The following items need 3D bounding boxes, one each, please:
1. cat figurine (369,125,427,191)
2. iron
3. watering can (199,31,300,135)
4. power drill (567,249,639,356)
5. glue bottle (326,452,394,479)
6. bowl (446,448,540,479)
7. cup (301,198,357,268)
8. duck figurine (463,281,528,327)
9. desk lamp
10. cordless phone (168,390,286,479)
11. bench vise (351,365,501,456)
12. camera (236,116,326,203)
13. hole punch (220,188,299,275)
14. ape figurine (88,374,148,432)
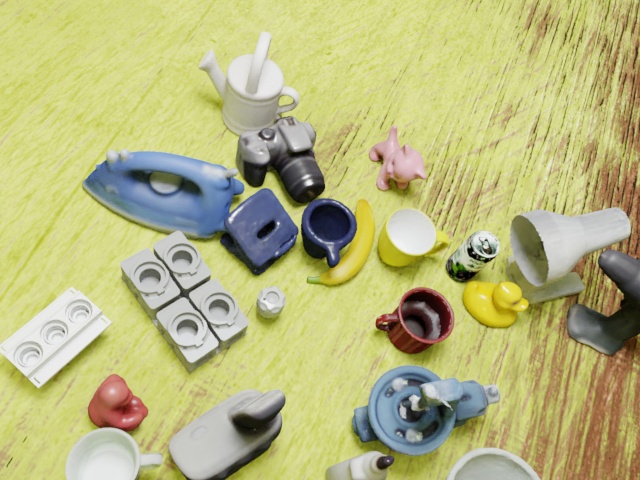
[{"bbox_3d":[0.146,-0.149,1.045,0.067,0.117,0.127,-5,64,-17],"label":"cat figurine"},{"bbox_3d":[-0.248,-0.094,0.897,0.258,0.141,0.118,11,60,-9],"label":"iron"},{"bbox_3d":[-0.121,-0.276,0.997,0.173,0.194,0.101,-3,63,-16],"label":"watering can"},{"bbox_3d":[0.511,0.114,0.949,0.229,0.208,0.076,24,59,-1],"label":"power drill"},{"bbox_3d":[0.062,0.300,0.751,0.078,0.173,0.037,-5,64,-17],"label":"glue bottle"},{"bbox_3d":[0.237,0.386,0.809,0.167,0.074,0.167,6,61,-12],"label":"bowl"},{"bbox_3d":[0.009,0.003,0.940,0.092,0.095,0.117,-1,63,-15],"label":"cup"},{"bbox_3d":[0.302,0.098,0.973,0.104,0.086,0.077,29,59,2],"label":"duck figurine"},{"bbox_3d":[0.400,0.020,0.967,0.204,0.213,0.118,-10,65,-19],"label":"desk lamp"},{"bbox_3d":[-0.114,0.241,0.728,0.148,0.185,0.094,-32,74,-27],"label":"cordless phone"},{"bbox_3d":[0.162,0.214,0.796,0.208,0.219,0.121,-23,70,-24],"label":"bench vise"},{"bbox_3d":[-0.057,-0.135,0.993,0.143,0.100,0.136,-18,69,-23],"label":"camera"},{"bbox_3d":[-0.093,-0.015,0.925,0.101,0.091,0.109,42,60,9],"label":"hole punch"},{"bbox_3d":[-0.269,0.213,0.756,0.076,0.092,0.077,-7,65,-18],"label":"ape figurine"}]
